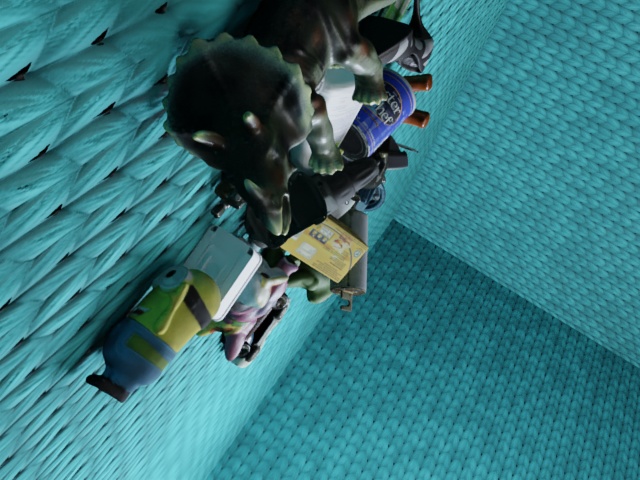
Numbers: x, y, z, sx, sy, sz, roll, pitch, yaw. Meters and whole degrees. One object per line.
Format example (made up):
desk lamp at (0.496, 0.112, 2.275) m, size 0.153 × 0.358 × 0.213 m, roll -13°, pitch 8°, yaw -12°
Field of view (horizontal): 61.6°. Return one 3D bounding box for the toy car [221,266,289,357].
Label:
toy car at (-0.129, 0.134, 1.029) m, size 0.202 × 0.053 × 0.089 m, roll -52°, pitch -144°, yaw 24°

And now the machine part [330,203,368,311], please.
machine part at (0.062, 0.027, 1.122) m, size 0.079 × 0.079 × 0.243 m, roll 92°, pitch 0°, yaw -72°

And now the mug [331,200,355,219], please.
mug at (0.018, -0.091, 1.087) m, size 0.107 × 0.109 × 0.081 m, roll -32°, pitch -157°, yaw -27°

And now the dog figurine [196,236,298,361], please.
dog figurine at (-0.139, 0.106, 0.888) m, size 0.219 × 0.108 × 0.191 m, roll -58°, pitch 172°, yaw 18°

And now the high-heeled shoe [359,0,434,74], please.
high-heeled shoe at (0.119, -0.288, 0.864) m, size 0.249 × 0.086 × 0.145 m, roll -52°, pitch 150°, yaw -35°

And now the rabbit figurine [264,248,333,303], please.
rabbit figurine at (-0.066, 0.074, 1.106) m, size 0.170 × 0.121 × 0.158 m, roll -24°, pitch 142°, yaw -26°

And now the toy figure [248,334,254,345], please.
toy figure at (-0.163, 0.183, 1.158) m, size 0.154 × 0.058 × 0.064 m, roll -67°, pitch 174°, yaw 23°

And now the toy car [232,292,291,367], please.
toy car at (-0.145, 0.198, 1.244) m, size 0.201 × 0.074 × 0.056 m, roll -56°, pitch 167°, yaw -9°

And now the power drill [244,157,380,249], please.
power drill at (-0.018, -0.060, 0.781) m, size 0.232 × 0.086 × 0.207 m, roll -29°, pitch -172°, yaw 10°

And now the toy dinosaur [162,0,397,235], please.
toy dinosaur at (-0.017, -0.187, 0.533) m, size 0.405 × 0.131 × 0.192 m, roll -67°, pitch 155°, yaw -23°

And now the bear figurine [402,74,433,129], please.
bear figurine at (0.144, -0.265, 1.086) m, size 0.196 × 0.132 × 0.120 m, roll -52°, pitch 147°, yaw -55°

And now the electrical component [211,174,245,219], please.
electrical component at (-0.096, -0.076, 0.691) m, size 0.102 × 0.045 × 0.078 m, roll -50°, pitch 166°, yaw -37°

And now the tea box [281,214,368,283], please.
tea box at (-0.002, -0.003, 1.014) m, size 0.098 × 0.068 × 0.169 m, roll -48°, pitch 128°, yaw 8°

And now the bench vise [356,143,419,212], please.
bench vise at (0.120, -0.140, 1.335) m, size 0.223 × 0.129 × 0.241 m, roll -52°, pitch -170°, yaw 42°

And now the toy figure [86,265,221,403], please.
toy figure at (-0.197, 0.110, 0.650) m, size 0.180 × 0.082 × 0.089 m, roll -57°, pitch 141°, yaw -21°

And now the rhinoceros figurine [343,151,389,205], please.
rhinoceros figurine at (0.058, -0.124, 1.024) m, size 0.190 × 0.073 × 0.112 m, roll -19°, pitch 124°, yaw -51°

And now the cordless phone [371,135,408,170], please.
cordless phone at (0.089, -0.150, 1.189) m, size 0.184 × 0.088 × 0.147 m, roll -45°, pitch -149°, yaw -6°
